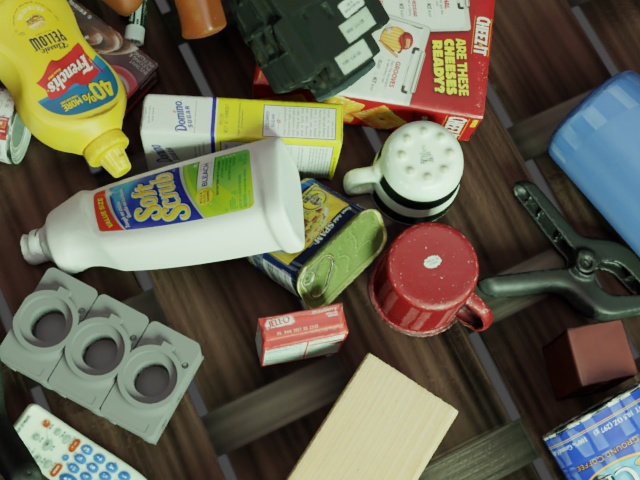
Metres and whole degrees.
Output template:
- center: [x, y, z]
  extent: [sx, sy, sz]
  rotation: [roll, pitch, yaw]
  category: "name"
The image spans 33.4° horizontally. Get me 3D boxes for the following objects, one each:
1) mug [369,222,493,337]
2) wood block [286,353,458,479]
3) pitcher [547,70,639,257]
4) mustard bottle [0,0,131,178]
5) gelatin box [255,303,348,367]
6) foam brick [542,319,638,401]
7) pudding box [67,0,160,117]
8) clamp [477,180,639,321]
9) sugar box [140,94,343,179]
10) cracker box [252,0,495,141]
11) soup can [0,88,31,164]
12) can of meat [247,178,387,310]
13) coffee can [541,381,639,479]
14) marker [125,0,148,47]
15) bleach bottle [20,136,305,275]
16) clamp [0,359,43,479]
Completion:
- center: [0.103, 0.040, 0.945]
  extent: [0.117, 0.081, 0.093]
  rotation: [39, 75, 8]
  category: "mug"
- center: [0.019, 0.209, 0.886]
  extent: [0.091, 0.090, 0.206]
  rotation: [32, 75, 6]
  category: "wood block"
- center: [0.331, -0.039, 0.970]
  extent: [0.145, 0.149, 0.243]
  rotation: [-42, 77, 2]
  category: "pitcher"
- center: [-0.228, -0.136, 0.944]
  extent: [0.096, 0.058, 0.191]
  rotation: [-31, 82, -38]
  category: "mustard bottle"
- center: [-0.017, 0.082, 0.920]
  extent: [0.073, 0.089, 0.030]
  rotation: [-10, 74, -7]
  category: "gelatin box"
- center: [0.236, 0.106, 0.937]
  extent: [0.053, 0.078, 0.051]
  rotation: [-10, 73, -7]
  category: "foam brick"
- center: [-0.221, -0.160, 1.005]
  extent: [0.113, 0.039, 0.090]
  rotation: [37, 75, 7]
  category: "pudding box"
- center: [0.229, 0.032, 0.979]
  extent: [0.171, 0.039, 0.120]
  rotation: [31, 75, 5]
  category: "clamp"
- center: [-0.070, -0.093, 0.967]
  extent: [0.176, 0.093, 0.048]
  rotation: [5, 71, -3]
  category: "sugar box"
- center: [0.052, -0.193, 1.017]
  extent: [0.213, 0.072, 0.164]
  rotation: [9, 74, -2]
  category: "cracker box"
- center: [-0.320, -0.110, 0.968]
  extent: [0.102, 0.068, 0.068]
  rotation: [11, 73, -1]
  category: "soup can"
- center: [-0.006, 0.001, 0.946]
  extent: [0.102, 0.057, 0.084]
  rotation: [-44, 49, -17]
  category: "can of meat"
- center: [0.267, 0.203, 0.897]
  extent: [0.102, 0.103, 0.140]
  rotation: [-27, 77, -11]
  category: "coffee can"
- center: [-0.176, -0.247, 1.044]
  extent: [0.020, 0.020, 0.121]
  rotation: [4, 73, -3]
  category: "marker"
- center: [-0.142, -0.013, 0.926]
  extent: [0.251, 0.068, 0.102]
  rotation: [-14, 53, 12]
  category: "bleach bottle"
- center: [-0.282, 0.157, 0.881]
  extent: [0.036, 0.165, 0.210]
  rotation: [0, 48, -36]
  category: "clamp"
